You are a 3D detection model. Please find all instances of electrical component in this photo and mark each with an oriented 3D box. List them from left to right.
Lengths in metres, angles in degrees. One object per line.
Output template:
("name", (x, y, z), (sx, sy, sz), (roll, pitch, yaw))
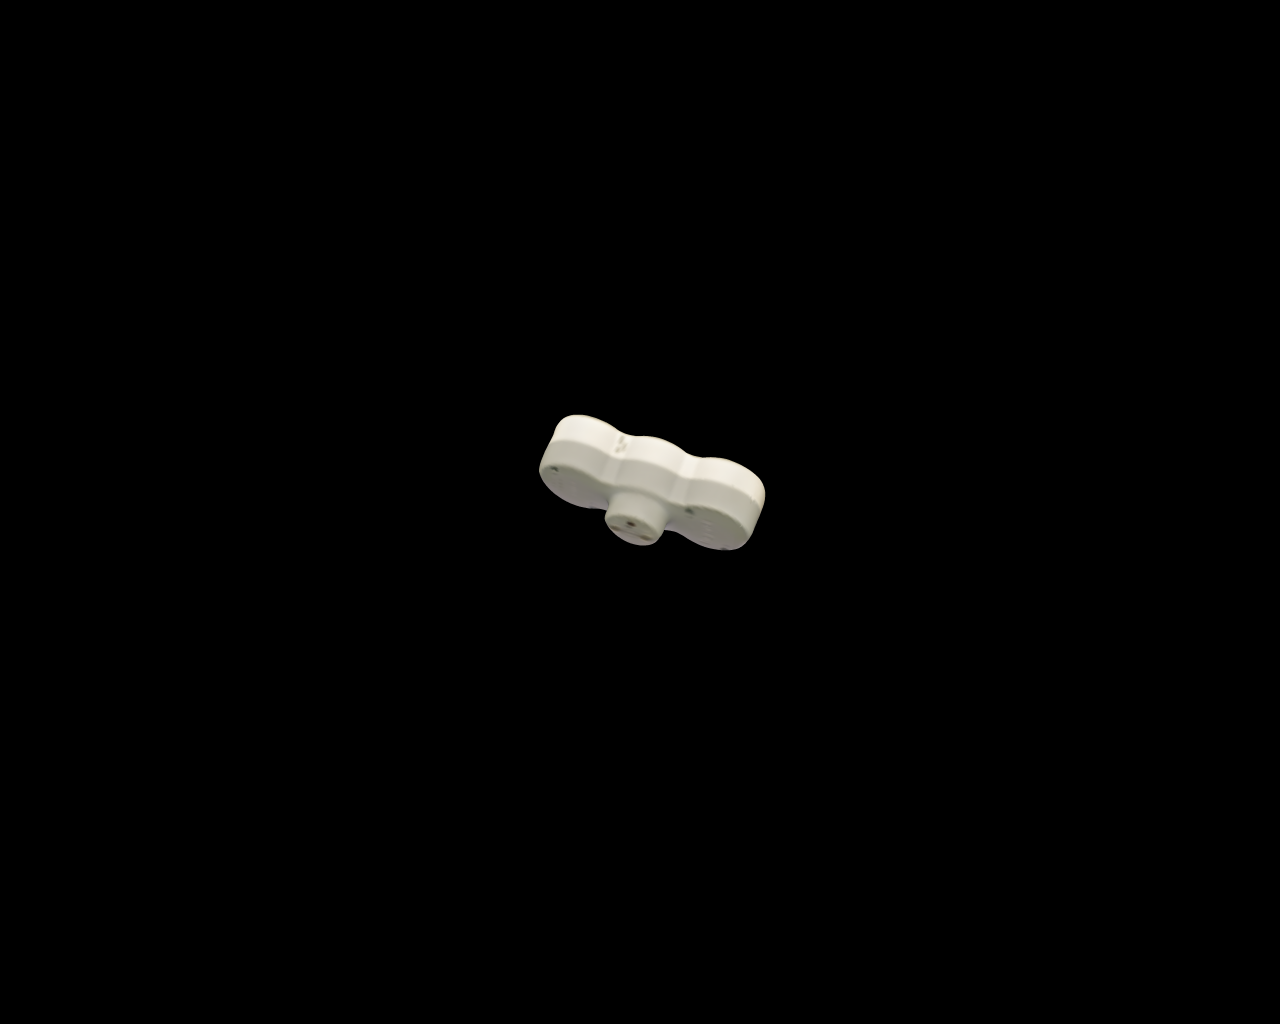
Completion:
("electrical component", (0.001, -0.003, 0.650), (0.138, 0.074, 0.052), (18, -28, 10))
